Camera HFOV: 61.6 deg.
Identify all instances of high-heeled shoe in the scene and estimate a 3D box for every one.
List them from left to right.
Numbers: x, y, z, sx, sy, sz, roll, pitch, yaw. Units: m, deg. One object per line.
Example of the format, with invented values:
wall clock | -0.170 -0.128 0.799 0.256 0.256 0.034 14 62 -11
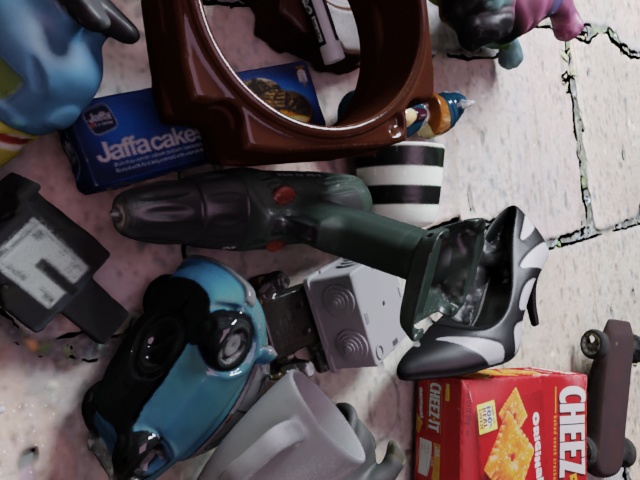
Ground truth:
high-heeled shoe | 0.163 0.049 0.569 0.249 0.086 0.145 -13 90 -37

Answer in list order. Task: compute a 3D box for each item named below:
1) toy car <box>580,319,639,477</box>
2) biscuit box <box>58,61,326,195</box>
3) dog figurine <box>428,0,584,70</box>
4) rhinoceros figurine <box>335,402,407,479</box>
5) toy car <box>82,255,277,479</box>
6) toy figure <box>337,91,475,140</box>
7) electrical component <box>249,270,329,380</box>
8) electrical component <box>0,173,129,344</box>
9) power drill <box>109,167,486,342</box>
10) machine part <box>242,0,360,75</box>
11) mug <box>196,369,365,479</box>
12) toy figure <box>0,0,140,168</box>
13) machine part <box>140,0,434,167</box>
toy car | 0.372 0.203 0.699 0.089 0.053 0.202 8 86 -21
biscuit box | -0.096 -0.091 0.428 0.203 0.059 0.062 -22 98 -31
dog figurine | 0.182 -0.277 0.562 0.219 0.109 0.191 6 79 -44
rhinoceros figurine | 0.017 0.215 0.473 0.112 0.073 0.190 -26 102 -20
toy car | -0.090 0.101 0.395 0.102 0.109 0.161 39 75 -42
toy figure | 0.090 -0.128 0.545 0.154 0.057 0.064 -9 51 -33
electrical component | -0.027 0.075 0.466 0.078 0.045 0.102 -11 92 -30
electrical component | -0.185 0.021 0.366 0.075 0.048 0.119 -55 137 -20
power drill | -0.001 -0.001 0.392 0.232 0.208 0.085 -11 111 -52
machine part | 0.006 -0.250 0.507 0.179 0.056 0.179 2 86 -32
mug | -0.035 0.155 0.369 0.107 0.109 0.081 -43 74 2
toy figure | -0.197 -0.090 0.319 0.089 0.180 0.082 56 10 25
machine part | -0.018 -0.158 0.386 0.201 0.087 0.200 -9 94 -31
